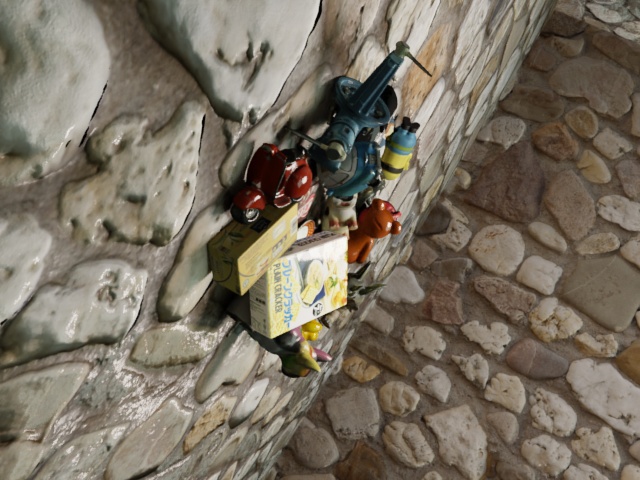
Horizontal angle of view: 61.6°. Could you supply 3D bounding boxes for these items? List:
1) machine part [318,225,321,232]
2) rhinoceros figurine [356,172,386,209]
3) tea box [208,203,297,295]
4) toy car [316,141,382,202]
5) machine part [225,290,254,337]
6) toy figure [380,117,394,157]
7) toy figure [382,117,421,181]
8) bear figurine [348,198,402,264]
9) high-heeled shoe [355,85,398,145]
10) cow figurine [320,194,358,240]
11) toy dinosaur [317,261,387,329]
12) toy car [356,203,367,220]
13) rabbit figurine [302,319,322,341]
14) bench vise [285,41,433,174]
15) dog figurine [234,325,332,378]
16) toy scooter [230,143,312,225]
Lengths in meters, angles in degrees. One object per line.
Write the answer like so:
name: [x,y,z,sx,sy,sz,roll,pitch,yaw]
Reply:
machine part: [-0.003,-0.004,1.353,0.139,0.039,0.084,-42,163,-51]
rhinoceros figurine: [0.125,-0.135,1.432,0.190,0.073,0.112,-39,154,-50]
tea box: [-0.113,0.002,0.939,0.169,0.068,0.098,-45,152,-38]
toy car: [0.047,-0.143,1.074,0.103,0.162,0.109,6,79,-32]
machine part: [-0.118,0.101,1.115,0.243,0.079,0.079,-55,164,-17]
toy figure: [0.139,-0.247,1.303,0.154,0.058,0.064,-61,-157,4]
toy figure: [0.212,-0.248,1.485,0.089,0.082,0.180,-29,153,-41]
bear figurine: [0.118,-0.024,1.409,0.196,0.120,0.132,-41,-179,20]
high-heeled shoe: [0.100,-0.236,1.229,0.248,0.086,0.145,129,-27,-50]
cow figurine: [0.047,-0.081,1.240,0.195,0.085,0.127,114,-28,-71]
toy dinosaur: [0.064,0.136,1.402,0.199,0.105,0.471,-27,-176,-5]
toy car: [0.079,-0.025,1.541,0.089,0.053,0.202,-47,158,-59]
rabbit figurine: [-0.080,0.203,1.345,0.122,0.163,0.173,-44,145,-7]
bench vise: [0.071,-0.238,0.939,0.240,0.129,0.224,-48,-178,36]
dog figurine: [-0.067,0.205,1.209,0.191,0.219,0.108,-63,168,17]
toy scooter: [-0.069,-0.109,0.875,0.184,0.075,0.135,-35,152,-47]
